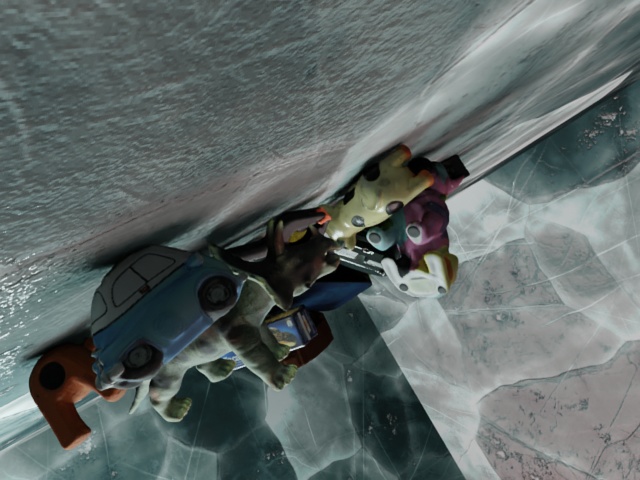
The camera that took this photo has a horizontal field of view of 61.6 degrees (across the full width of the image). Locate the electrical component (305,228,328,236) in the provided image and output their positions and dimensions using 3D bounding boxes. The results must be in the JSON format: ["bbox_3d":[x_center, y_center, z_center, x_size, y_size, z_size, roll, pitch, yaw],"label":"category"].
[{"bbox_3d":[-0.001,-0.004,0.899,0.102,0.045,0.078,-28,-162,48],"label":"electrical component"}]

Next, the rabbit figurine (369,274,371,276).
[{"bbox_3d":[0.071,0.041,1.385,0.121,0.159,0.170,-39,-167,-21],"label":"rabbit figurine"}]

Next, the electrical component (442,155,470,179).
[{"bbox_3d":[0.266,-0.133,1.205,0.134,0.058,0.115,-27,175,-26],"label":"electrical component"}]

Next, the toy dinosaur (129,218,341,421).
[{"bbox_3d":[-0.157,0.115,0.693,0.405,0.192,0.131,-25,-168,19],"label":"toy dinosaur"}]

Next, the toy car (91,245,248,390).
[{"bbox_3d":[-0.157,0.061,0.507,0.162,0.103,0.109,-40,-178,-32],"label":"toy car"}]

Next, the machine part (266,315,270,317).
[{"bbox_3d":[-0.122,0.135,1.126,0.079,0.079,0.243,-28,-159,-22],"label":"machine part"}]

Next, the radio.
[{"bbox_3d":[-0.011,0.082,1.026,0.131,0.073,0.229,-37,156,31],"label":"radio"}]

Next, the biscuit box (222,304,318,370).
[{"bbox_3d":[-0.108,0.182,0.974,0.203,0.062,0.059,-24,-177,26],"label":"biscuit box"}]

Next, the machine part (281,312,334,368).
[{"bbox_3d":[-0.063,0.202,1.086,0.179,0.056,0.179,-20,-167,5],"label":"machine part"}]

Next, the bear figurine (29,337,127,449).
[{"bbox_3d":[-0.327,0.205,0.785,0.120,0.132,0.195,-50,169,-6],"label":"bear figurine"}]

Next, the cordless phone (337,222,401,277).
[{"bbox_3d":[0.088,-0.037,0.983,0.088,0.147,0.184,121,-13,-60],"label":"cordless phone"}]

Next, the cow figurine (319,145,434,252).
[{"bbox_3d":[0.068,-0.051,0.786,0.127,0.085,0.195,-35,178,-20],"label":"cow figurine"}]

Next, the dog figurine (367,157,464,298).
[{"bbox_3d":[0.185,-0.031,0.907,0.109,0.191,0.219,-13,-155,41],"label":"dog figurine"}]
